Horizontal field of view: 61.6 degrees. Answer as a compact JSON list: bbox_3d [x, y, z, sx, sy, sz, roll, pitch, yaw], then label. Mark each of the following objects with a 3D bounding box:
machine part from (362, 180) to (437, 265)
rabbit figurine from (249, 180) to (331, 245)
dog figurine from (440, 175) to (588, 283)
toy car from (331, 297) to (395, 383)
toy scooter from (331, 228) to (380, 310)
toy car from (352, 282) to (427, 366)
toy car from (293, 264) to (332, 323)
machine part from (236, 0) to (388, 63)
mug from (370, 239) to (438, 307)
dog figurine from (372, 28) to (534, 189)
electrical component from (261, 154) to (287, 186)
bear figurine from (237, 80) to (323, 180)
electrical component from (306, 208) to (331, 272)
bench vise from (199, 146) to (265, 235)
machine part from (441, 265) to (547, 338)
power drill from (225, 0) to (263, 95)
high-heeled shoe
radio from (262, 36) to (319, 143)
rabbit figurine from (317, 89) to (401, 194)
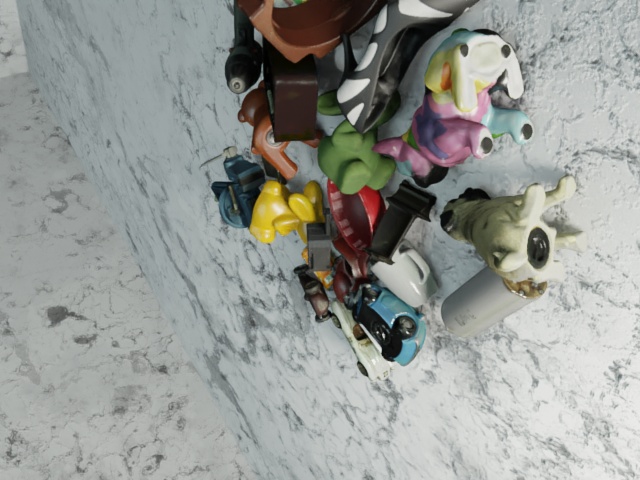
[{"bbox_3d":[0.128,-0.025,0.876,0.084,0.039,0.139,36,99,32],"label":"machine part"},{"bbox_3d":[-0.046,-0.053,1.145,0.173,0.122,0.162,35,132,13],"label":"rabbit figurine"},{"bbox_3d":[0.213,-0.008,0.692,0.191,0.172,0.121,-2,100,51],"label":"dog figurine"},{"bbox_3d":[0.091,0.205,1.144,0.201,0.073,0.056,61,152,5],"label":"toy car"},{"bbox_3d":[0.063,0.050,1.068,0.135,0.075,0.183,54,147,20],"label":"toy scooter"},{"bbox_3d":[0.139,0.142,0.987,0.162,0.103,0.109,47,142,27],"label":"toy car"},{"bbox_3d":[-0.015,0.115,1.227,0.202,0.053,0.089,-129,15,-73],"label":"toy car"},{"bbox_3d":[-0.004,-0.344,0.699,0.201,0.201,0.087,-34,72,16],"label":"machine part"},{"bbox_3d":[0.157,0.057,0.926,0.107,0.081,0.109,50,149,2],"label":"mug"},{"bbox_3d":[0.155,-0.165,0.720,0.219,0.108,0.191,5,118,59],"label":"dog figurine"},{"bbox_3d":[-0.106,-0.166,1.191,0.078,0.045,0.102,23,132,48],"label":"electrical component"},{"bbox_3d":[-0.092,-0.228,1.075,0.132,0.120,0.196,32,-163,-29],"label":"bear figurine"},{"bbox_3d":[-0.002,-0.003,1.063,0.075,0.048,0.119,-97,5,-55],"label":"electrical component"},{"bbox_3d":[-0.210,-0.119,1.305,0.241,0.129,0.223,11,137,55],"label":"bench vise"},{"bbox_3d":[0.250,0.083,0.790,0.079,0.079,0.243,55,149,14],"label":"machine part"},{"bbox_3d":[-0.136,-0.379,0.962,0.232,0.086,0.207,-92,-2,-67],"label":"power drill"},{"bbox_3d":[0.115,-0.232,0.706,0.249,0.086,0.145,-6,100,45],"label":"high-heeled shoe"},{"bbox_3d":[-0.055,-0.273,0.900,0.131,0.073,0.230,96,168,-46],"label":"radio"},{"bbox_3d":[0.070,-0.183,0.866,0.159,0.121,0.170,52,131,33],"label":"rabbit figurine"}]
